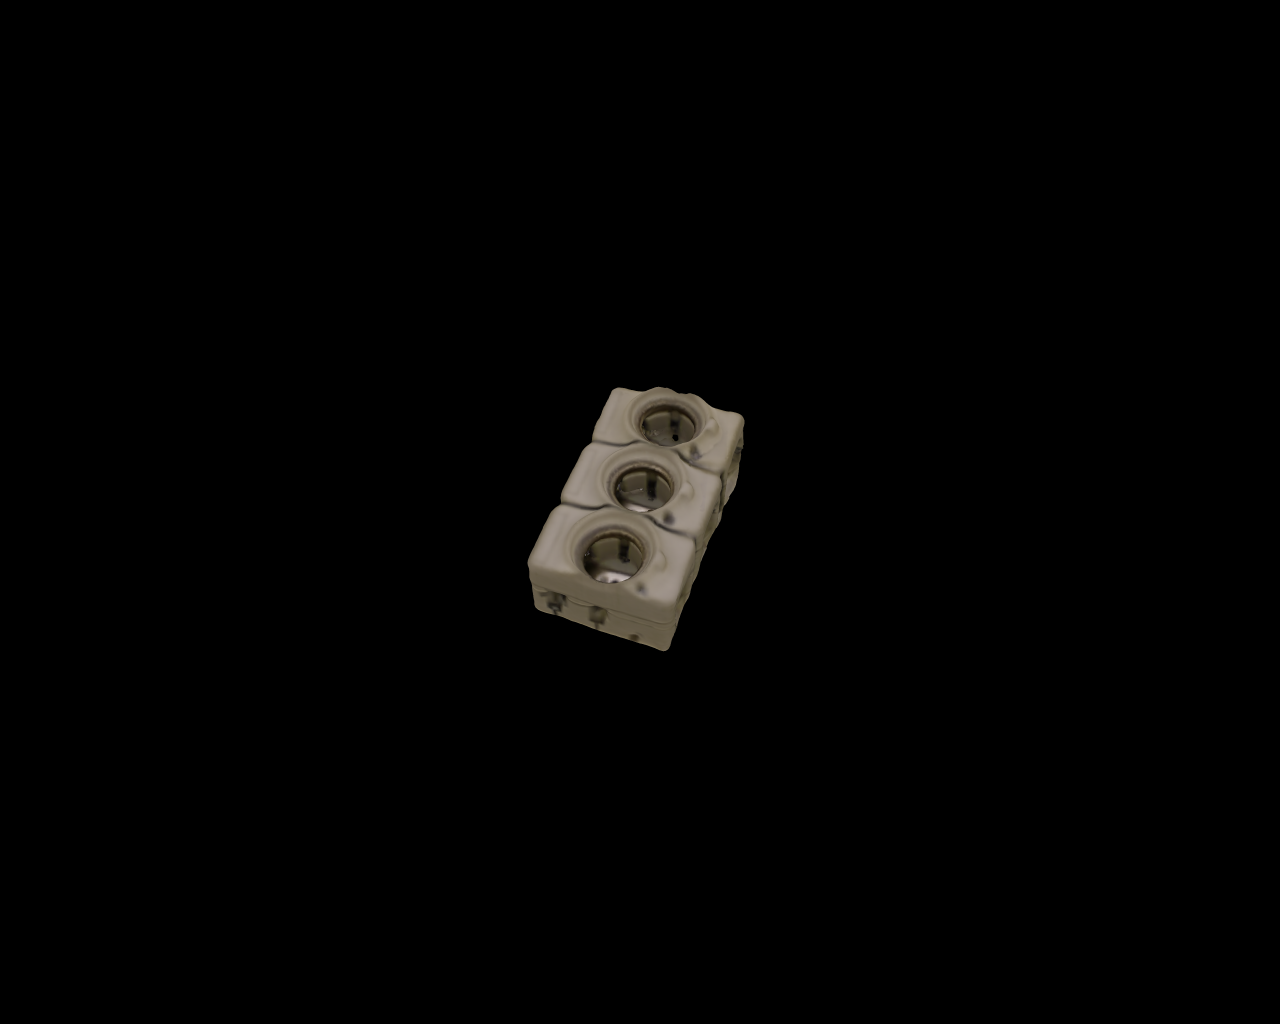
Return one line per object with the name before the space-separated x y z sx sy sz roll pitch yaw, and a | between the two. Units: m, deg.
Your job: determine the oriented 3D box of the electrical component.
electrical component | 0.001 -0.003 0.650 0.089 0.150 0.061 15 -36 11
